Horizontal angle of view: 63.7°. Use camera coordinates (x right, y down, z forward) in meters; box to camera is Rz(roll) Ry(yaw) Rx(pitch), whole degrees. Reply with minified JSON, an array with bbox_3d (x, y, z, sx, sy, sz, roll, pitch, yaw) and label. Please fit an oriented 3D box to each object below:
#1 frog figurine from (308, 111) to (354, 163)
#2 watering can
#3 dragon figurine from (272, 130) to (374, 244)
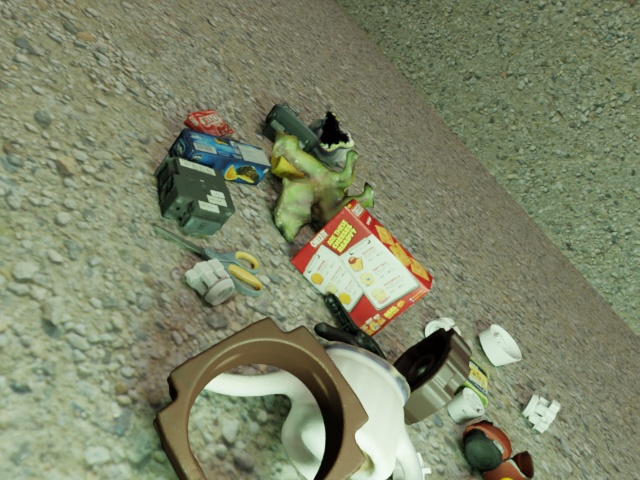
[{"bbox_3d":[0.024,-0.270,1.432,0.137,0.123,0.158,35,-8,-1],"label":"frog figurine"},{"bbox_3d":[0.004,0.223,0.717,0.348,0.102,0.228,35,30,0],"label":"watering can"},{"bbox_3d":[0.003,-0.055,1.097,0.244,0.120,0.413,-15,80,-34],"label":"dragon figurine"}]
